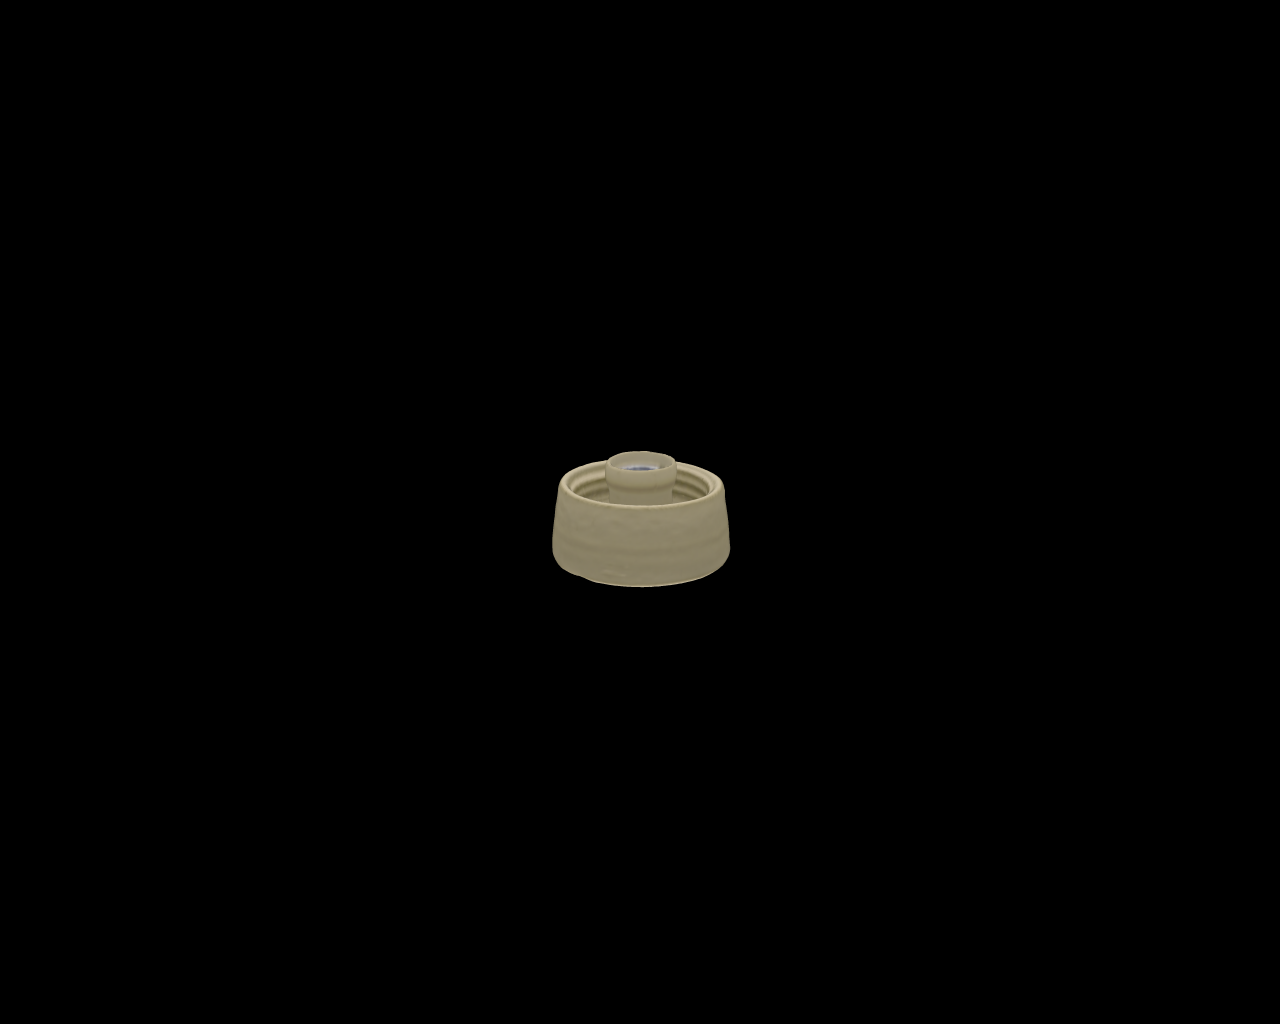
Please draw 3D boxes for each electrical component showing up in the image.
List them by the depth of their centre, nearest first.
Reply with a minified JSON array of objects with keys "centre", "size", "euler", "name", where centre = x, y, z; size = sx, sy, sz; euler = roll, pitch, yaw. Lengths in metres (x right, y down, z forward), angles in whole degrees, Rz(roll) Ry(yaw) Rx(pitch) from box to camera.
[{"centre":[0.001,-0.003,0.650],"size":[0.108,0.060,0.108],"euler":[0,19,0],"name":"electrical component"}]
